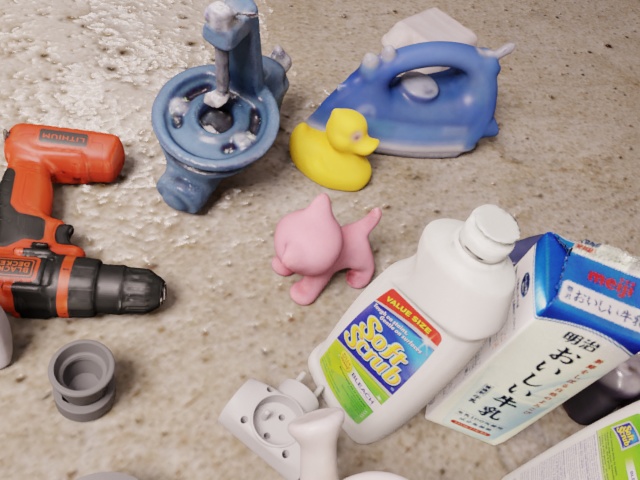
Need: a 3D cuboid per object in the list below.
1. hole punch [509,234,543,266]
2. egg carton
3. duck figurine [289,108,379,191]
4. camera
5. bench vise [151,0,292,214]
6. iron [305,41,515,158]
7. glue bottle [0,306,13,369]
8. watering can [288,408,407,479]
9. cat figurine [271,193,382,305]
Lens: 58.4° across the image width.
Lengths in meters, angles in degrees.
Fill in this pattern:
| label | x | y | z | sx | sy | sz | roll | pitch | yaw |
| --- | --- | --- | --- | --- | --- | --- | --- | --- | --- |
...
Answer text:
| label | x | y | z | sx | sy | sz | roll | pitch | yaw |
| --- | --- | --- | --- | --- | --- | --- | --- | --- | --- |
| hole punch | 0.199 | 0.056 | 0.576 | 0.101 | 0.091 | 0.108 | -1 | 53 | -20 |
| egg carton | 0.163 | -0.284 | 0.850 | 0.107 | 0.069 | 0.151 | 42 | 51 | 16 |
| duck figurine | 0.019 | -0.113 | 0.653 | 0.104 | 0.086 | 0.077 | 27 | 49 | 3 |
| camera | 0.313 | 0.155 | 0.529 | 0.143 | 0.101 | 0.137 | 11 | 50 | -10 |
| bench vise | -0.090 | -0.157 | 0.561 | 0.121 | 0.219 | 0.207 | 15 | 49 | -7 |
| iron | 0.116 | -0.189 | 0.710 | 0.259 | 0.141 | 0.118 | -5 | 55 | -23 |
| glue bottle | -0.256 | 0.040 | 0.377 | 0.078 | 0.173 | 0.037 | -6 | 55 | -23 |
| watering can | 0.028 | 0.188 | 0.343 | 0.172 | 0.194 | 0.101 | 40 | 51 | 14 |
| cat figurine | 0.005 | 0.002 | 0.534 | 0.128 | 0.117 | 0.067 | -18 | 60 | -30 |
